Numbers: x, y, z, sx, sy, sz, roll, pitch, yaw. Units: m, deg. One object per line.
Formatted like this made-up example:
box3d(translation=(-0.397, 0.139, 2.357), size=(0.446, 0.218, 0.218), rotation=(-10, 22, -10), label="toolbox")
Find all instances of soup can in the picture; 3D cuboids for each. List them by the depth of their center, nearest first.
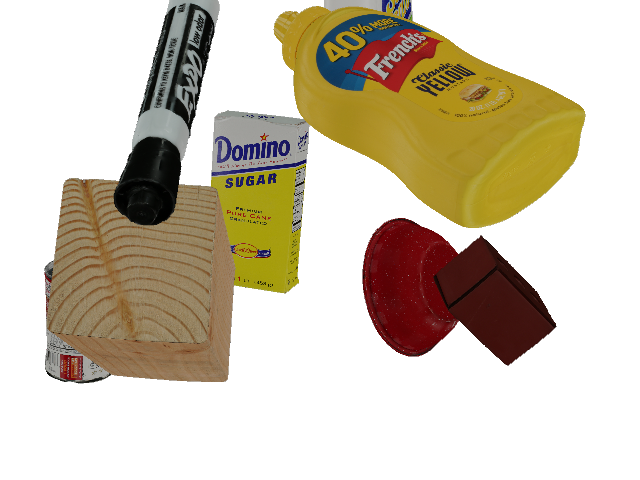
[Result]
box3d(translation=(-0.223, 0.074, 0.996), size=(0.068, 0.102, 0.068), rotation=(5, 19, -2), label="soup can")

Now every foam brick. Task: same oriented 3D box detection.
box3d(translation=(0.134, 0.047, 0.824), size=(0.078, 0.051, 0.053), rotation=(43, 15, -25), label="foam brick")

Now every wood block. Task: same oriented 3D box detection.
box3d(translation=(-0.106, 0.034, 0.688), size=(0.090, 0.091, 0.206), rotation=(4, -13, -1), label="wood block")

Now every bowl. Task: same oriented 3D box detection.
box3d(translation=(0.120, 0.050, 1.216), size=(0.055, 0.162, 0.161), rotation=(-11, -7, 42), label="bowl")

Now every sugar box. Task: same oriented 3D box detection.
box3d(translation=(-0.066, -0.040, 1.095), size=(0.093, 0.176, 0.048), rotation=(8, 16, 16), label="sugar box")

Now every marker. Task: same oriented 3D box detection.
box3d(translation=(-0.050, -0.048, 0.359), size=(0.020, 0.020, 0.121), rotation=(0, 43, 3), label="marker")

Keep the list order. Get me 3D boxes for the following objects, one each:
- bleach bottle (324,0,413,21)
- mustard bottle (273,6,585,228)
box3d(translation=(0.037, -0.213, 0.891), size=(0.068, 0.251, 0.102), rotation=(11, 35, 26), label="bleach bottle")
box3d(translation=(0.042, -0.082, 0.589), size=(0.096, 0.058, 0.192), rotation=(-32, 51, -29), label="mustard bottle")
